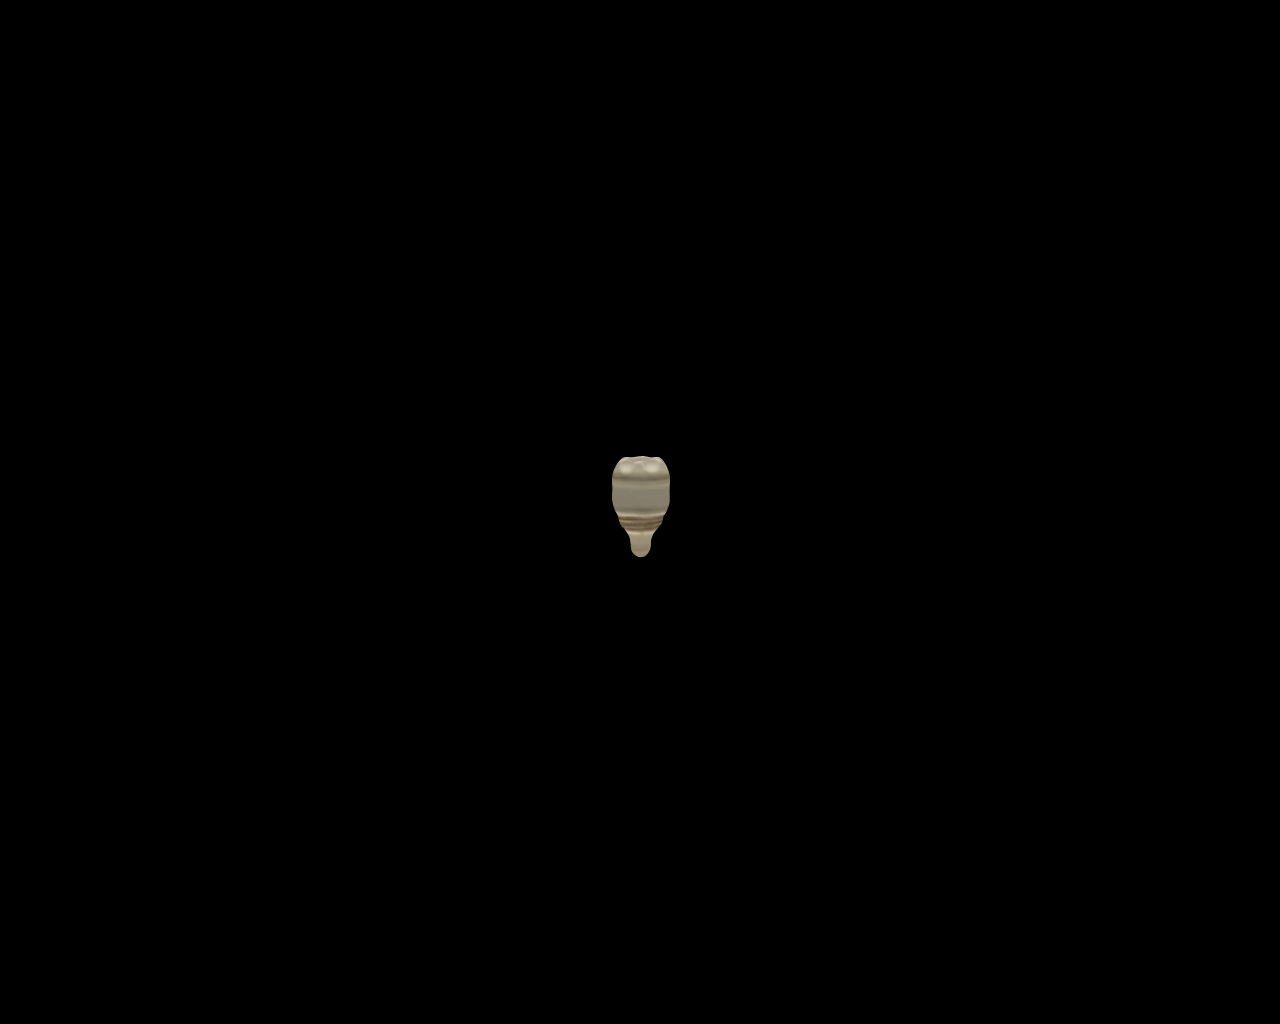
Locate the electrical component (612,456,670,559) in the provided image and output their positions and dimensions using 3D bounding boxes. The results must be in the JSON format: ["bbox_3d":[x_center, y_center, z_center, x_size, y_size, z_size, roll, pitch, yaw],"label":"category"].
[{"bbox_3d":[0.001,-0.003,0.650,0.035,0.061,0.035,0,7,0],"label":"electrical component"}]
